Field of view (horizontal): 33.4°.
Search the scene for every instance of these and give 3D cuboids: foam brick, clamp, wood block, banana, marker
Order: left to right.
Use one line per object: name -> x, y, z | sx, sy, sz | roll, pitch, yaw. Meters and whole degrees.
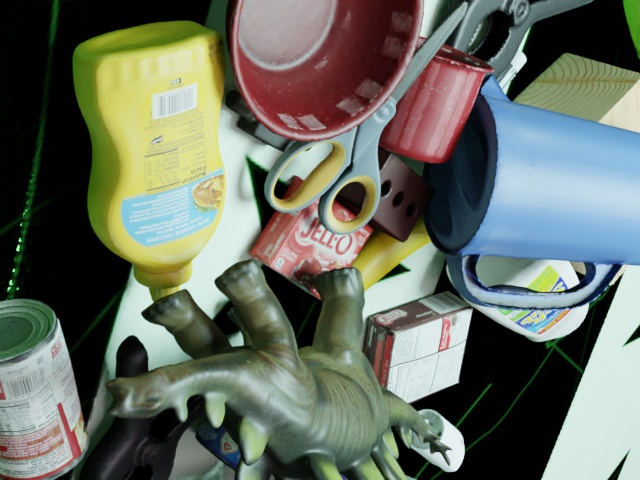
clamp -> -0.125, 0.147, 0.806 | 0.120, 0.039, 0.171 | 7, 113, -44
foam brick -> 0.046, -0.041, 0.866 | 0.078, 0.051, 0.053 | 33, 87, -50
banana -> 0.086, -0.001, 0.940 | 0.197, 0.037, 0.070 | -22, 126, -37
marker -> 0.141, -0.120, 0.945 | 0.121, 0.020, 0.020 | -52, 139, -11
clamp -> 0.164, -0.199, 0.910 | 0.210, 0.036, 0.164 | -54, 138, -5
wood block -> 0.262, -0.067, 1.045 | 0.090, 0.091, 0.206 | -43, 136, -22

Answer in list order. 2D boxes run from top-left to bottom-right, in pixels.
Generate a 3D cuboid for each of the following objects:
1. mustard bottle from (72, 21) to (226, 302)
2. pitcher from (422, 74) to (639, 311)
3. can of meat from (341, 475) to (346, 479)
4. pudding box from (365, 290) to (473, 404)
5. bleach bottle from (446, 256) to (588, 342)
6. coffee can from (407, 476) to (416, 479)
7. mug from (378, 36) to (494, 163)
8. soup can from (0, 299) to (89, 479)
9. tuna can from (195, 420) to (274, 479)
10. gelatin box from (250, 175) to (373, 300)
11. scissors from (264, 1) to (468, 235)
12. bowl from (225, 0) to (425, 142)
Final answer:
mustard bottle -> -0.107, -0.042, 0.702 | 0.096, 0.058, 0.192 | -23, 126, -36
pitcher -> 0.215, -0.030, 0.897 | 0.242, 0.145, 0.149 | 8, 132, -19
can of meat -> -0.019, 0.213, 0.938 | 0.083, 0.058, 0.102 | -28, 129, -31
pudding box -> 0.090, 0.105, 1.004 | 0.113, 0.039, 0.090 | -13, 121, -39
bleach bottle -> 0.219, 0.048, 1.068 | 0.103, 0.068, 0.250 | -41, 148, 13
coffee can -> 0.057, 0.312, 1.036 | 0.140, 0.103, 0.103 | -35, 133, -28
mug -> 0.066, -0.114, 0.828 | 0.117, 0.093, 0.081 | 14, 109, -18
soup can -> -0.192, 0.098, 0.685 | 0.068, 0.069, 0.102 | -29, 130, -32
tuna can -> -0.057, 0.167, 0.850 | 0.033, 0.086, 0.086 | -54, 139, -7
gelatin box -> -0.006, 0.001, 0.852 | 0.073, 0.030, 0.089 | -58, 140, -4
scissors -> 0.050, -0.078, 0.789 | 0.202, 0.016, 0.096 | -37, 120, 7
bowl -> -0.007, -0.150, 0.714 | 0.161, 0.055, 0.162 | -21, 125, -33
